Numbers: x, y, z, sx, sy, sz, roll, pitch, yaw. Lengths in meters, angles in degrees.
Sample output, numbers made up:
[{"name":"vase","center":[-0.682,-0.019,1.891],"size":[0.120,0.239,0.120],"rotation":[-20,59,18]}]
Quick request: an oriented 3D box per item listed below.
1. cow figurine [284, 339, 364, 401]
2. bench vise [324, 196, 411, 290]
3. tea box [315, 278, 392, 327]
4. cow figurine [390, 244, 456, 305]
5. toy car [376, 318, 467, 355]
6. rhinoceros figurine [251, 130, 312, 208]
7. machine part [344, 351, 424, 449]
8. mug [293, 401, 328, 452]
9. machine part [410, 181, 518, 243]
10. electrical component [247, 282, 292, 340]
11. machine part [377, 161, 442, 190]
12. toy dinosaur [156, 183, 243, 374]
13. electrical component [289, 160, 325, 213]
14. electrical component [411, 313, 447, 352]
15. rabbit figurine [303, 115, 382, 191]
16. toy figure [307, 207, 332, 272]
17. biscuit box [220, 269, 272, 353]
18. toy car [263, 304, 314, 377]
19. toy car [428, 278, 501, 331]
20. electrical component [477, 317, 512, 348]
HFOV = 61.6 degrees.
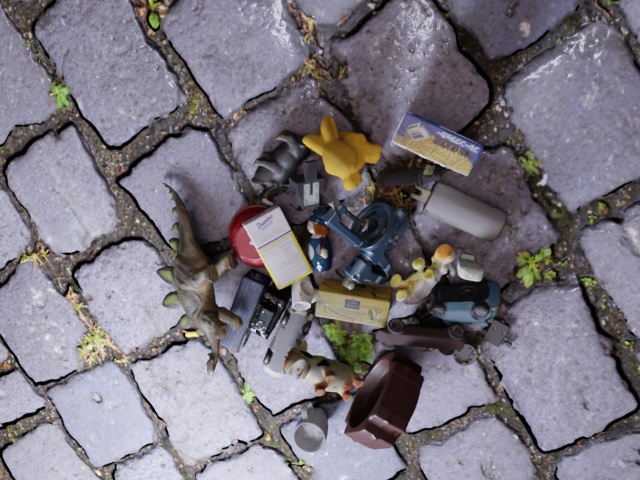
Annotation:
[{"name":"cow figurine","center":[-0.003,0.308,1.285],"size":[0.195,0.127,0.085],"rotation":[22,105,-36]},{"name":"bench vise","center":[0.086,-0.008,1.188],"size":[0.223,0.129,0.240],"rotation":[-46,126,10]},{"name":"tea box","center":[0.080,0.145,1.260],"size":[0.170,0.098,0.068],"rotation":[7,105,7]},{"name":"cow figurine","center":[0.249,0.083,1.223],"size":[0.167,0.098,0.068],"rotation":[-39,50,15]},{"name":"toy car","center":[0.228,0.214,1.208],"size":[0.202,0.053,0.089],"rotation":[6,144,-2]},{"name":"rhinoceros figurine","center":[-0.094,-0.163,1.237],"size":[0.112,0.073,0.190],"rotation":[35,105,-10]},{"name":"machine part","center":[0.147,0.369,1.232],"size":[0.087,0.201,0.201],"rotation":[30,151,-3]},{"name":"mug","center":[-0.022,0.457,1.349],"size":[0.081,0.107,0.109],"rotation":[-20,95,13]},{"name":"machine part","center":[0.316,-0.062,1.177],"size":[0.243,0.079,0.079],"rotation":[25,106,5]},{"name":"electrical component","center":[-0.119,0.168,1.284],"size":[0.058,0.134,0.114],"rotation":[25,108,4]},{"name":"machine part","center":[0.199,-0.143,1.186],"size":[0.139,0.084,0.039],"rotation":[-5,125,20]},{"name":"toy dinosaur","center":[-0.302,0.087,1.294],"size":[0.199,0.105,0.471],"rotation":[-6,90,31]},{"name":"electrical component","center":[-0.029,-0.125,1.199],"size":[0.075,0.048,0.119],"rotation":[-16,121,-21]},{"name":"electrical component","center":[0.258,0.215,1.271],"size":[0.078,0.045,0.102],"rotation":[-30,96,17]},{"name":"rabbit figurine","center":[0.049,-0.189,1.148],"size":[0.122,0.173,0.162],"rotation":[-40,98,20]},{"name":"toy figure","center":[-0.001,-0.004,1.254],"size":[0.064,0.058,0.154],"rotation":[7,108,44]},{"name":"biscuit box","center":[-0.186,0.176,1.337],"size":[0.063,0.059,0.202],"rotation":[24,107,5]},{"name":"toy car","center":[-0.081,0.251,1.337],"size":[0.073,0.056,0.201],"rotation":[24,104,-2]},{"name":"toy car","center":[0.332,0.157,1.216],"size":[0.162,0.109,0.102],"rotation":[-10,119,21]},{"name":"electrical component","center":[0.412,0.212,1.253],"size":[0.094,0.021,0.063],"rotation":[29,106,4]}]
